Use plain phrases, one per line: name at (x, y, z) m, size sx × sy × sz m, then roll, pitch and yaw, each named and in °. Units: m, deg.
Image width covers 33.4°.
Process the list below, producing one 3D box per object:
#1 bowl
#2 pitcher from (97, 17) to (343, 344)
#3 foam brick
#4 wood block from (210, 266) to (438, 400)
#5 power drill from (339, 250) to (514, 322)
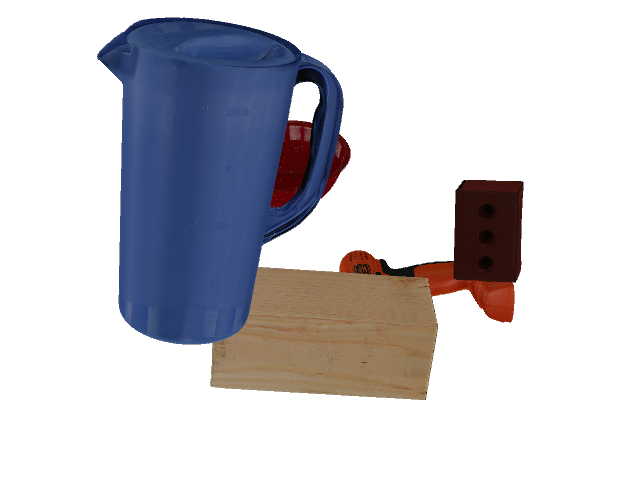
bowl at (-0.045, -0.081, 1.272) m, size 0.162 × 0.055 × 0.162 m, roll -2°, pitch 36°, yaw 1°
pitcher at (-0.086, -0.045, 0.840) m, size 0.149 × 0.243 × 0.144 m, roll 21°, pitch 27°, yaw 25°
foam brick at (0.140, -0.008, 0.885) m, size 0.053 × 0.078 × 0.051 m, roll 2°, pitch 15°, yaw 15°
wood block at (0.001, 0.089, 1.033) m, size 0.206 × 0.090 × 0.091 m, roll 4°, pitch 28°, yaw -3°
power drill at (0.117, 0.062, 1.193) m, size 0.187 × 0.057 × 0.184 m, roll -3°, pitch 28°, yaw -3°
